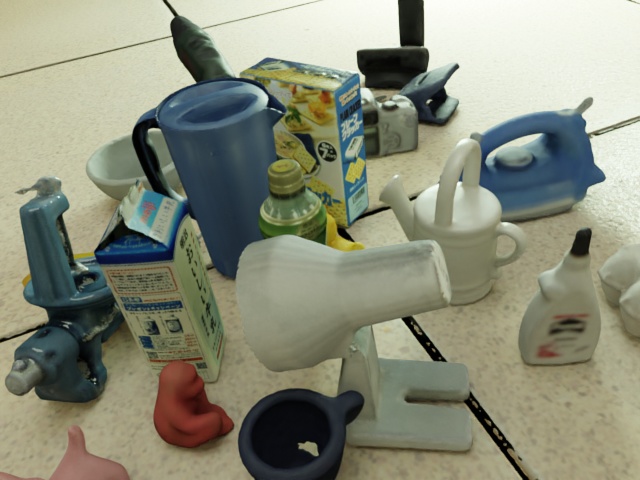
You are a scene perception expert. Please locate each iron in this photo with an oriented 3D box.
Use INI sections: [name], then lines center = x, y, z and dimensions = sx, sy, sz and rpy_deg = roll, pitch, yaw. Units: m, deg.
[iron]
center = 0.262, -0.111, 0.794
dimensions = 0.258, 0.142, 0.118
rpy_deg = -14, 39, -8

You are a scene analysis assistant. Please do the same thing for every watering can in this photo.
[watering can]
center = 0.151, -0.027, 0.668
dimensions = 0.172, 0.194, 0.101
rpy_deg = 4, 40, 14

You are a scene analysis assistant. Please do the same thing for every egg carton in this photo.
[egg carton]
center = 0.394, 0.051, 0.632
dimensions = 0.150, 0.069, 0.107
rpy_deg = -8, 39, 0

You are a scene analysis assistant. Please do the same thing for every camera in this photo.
[camera]
center = 0.086, -0.216, 0.985
dimensions = 0.143, 0.101, 0.136
rpy_deg = -10, 39, -3

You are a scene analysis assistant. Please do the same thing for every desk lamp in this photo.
[desk lamp]
center = 0.041, 0.088, 0.530
dimensions = 0.203, 0.214, 0.118
rpy_deg = 0, 40, 9

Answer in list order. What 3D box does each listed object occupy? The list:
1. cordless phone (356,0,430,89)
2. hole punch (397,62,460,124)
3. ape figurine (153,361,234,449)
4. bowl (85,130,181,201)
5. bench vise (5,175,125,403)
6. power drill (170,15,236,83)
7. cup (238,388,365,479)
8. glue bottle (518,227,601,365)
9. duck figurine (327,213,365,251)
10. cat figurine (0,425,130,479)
[cordless phone]
center = 0.143, -0.401, 1.135
dimensions = 0.147, 0.185, 0.094
rpy_deg = 0, 40, 9
[hole punch]
center = 0.196, -0.272, 1.044
dimensions = 0.100, 0.091, 0.109
rpy_deg = 14, 44, 25
[ape figurine]
center = -0.133, 0.158, 0.570
dimensions = 0.076, 0.092, 0.077
rpy_deg = -13, 39, -6
[bowl]
center = -0.287, -0.109, 0.935
dimensions = 0.167, 0.075, 0.167
rpy_deg = -4, 39, 4
[bench vise]
center = -0.268, 0.055, 0.616
dimensions = 0.121, 0.220, 0.207
rpy_deg = -11, 39, -4
[power drill]
center = -0.197, -0.263, 1.004
dimensions = 0.076, 0.209, 0.228
rpy_deg = -23, 41, -18
[cup]
center = -0.009, 0.188, 0.510
dimensions = 0.118, 0.095, 0.091
rpy_deg = -27, 43, -22
[glue bottle]
center = 0.245, 0.057, 0.567
dimensions = 0.078, 0.173, 0.037
rpy_deg = -7, 39, 1
[duck figurine]
center = 0.007, 0.003, 0.742
dimensions = 0.104, 0.086, 0.077
rpy_deg = 4, 40, 14
[cat figurine]
center = -0.232, 0.222, 0.487
dimensions = 0.067, 0.118, 0.128
rpy_deg = 5, 41, 16
